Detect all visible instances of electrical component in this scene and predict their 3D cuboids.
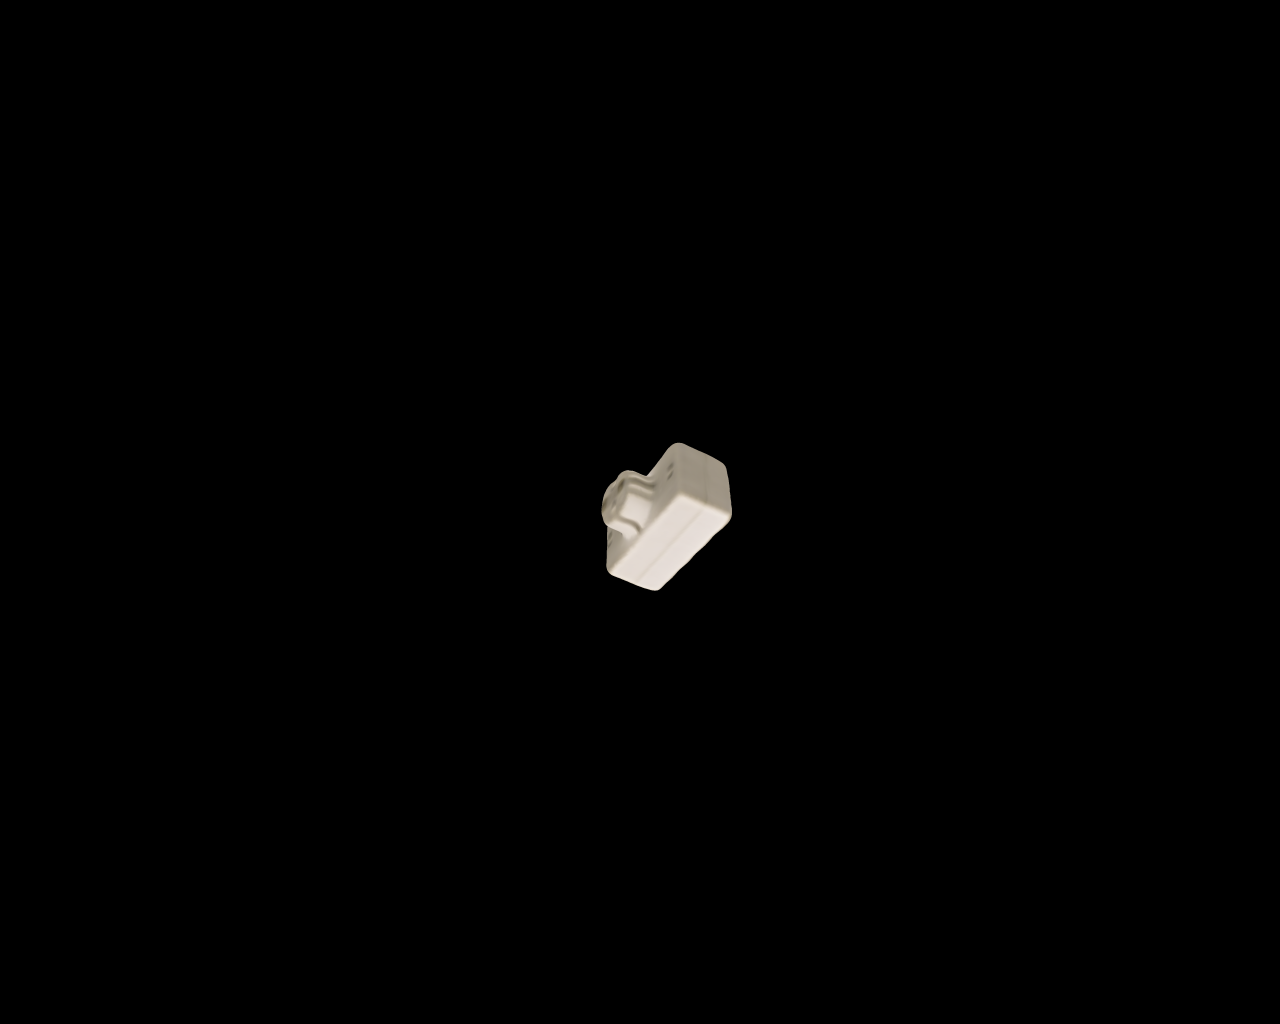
[{"bbox_3d":[0.001,-0.003,0.650,0.076,0.047,0.083,24,-50,-22],"label":"electrical component"}]
